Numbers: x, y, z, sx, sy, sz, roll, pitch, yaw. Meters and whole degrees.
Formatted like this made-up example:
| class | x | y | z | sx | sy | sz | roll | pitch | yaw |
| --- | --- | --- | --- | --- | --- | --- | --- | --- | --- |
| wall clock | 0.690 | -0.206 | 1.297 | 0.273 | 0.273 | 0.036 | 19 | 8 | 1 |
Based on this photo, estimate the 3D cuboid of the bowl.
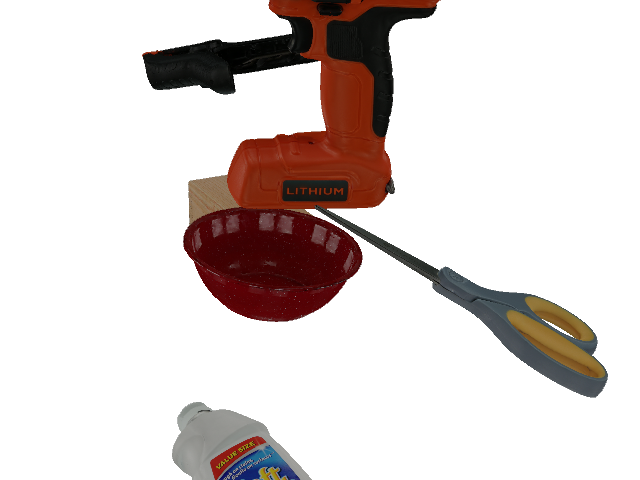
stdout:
| class | x | y | z | sx | sy | sz | roll | pitch | yaw |
| --- | --- | --- | --- | --- | --- | --- | --- | --- | --- |
| bowl | -0.045 | 0.027 | 0.963 | 0.162 | 0.055 | 0.162 | 6 | 26 | -3 |

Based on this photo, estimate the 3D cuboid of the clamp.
| class | x | y | z | sx | sy | sz | roll | pitch | yaw |
| --- | --- | --- | --- | --- | --- | --- | --- | --- | --- |
| clamp | -0.079 | -0.148 | 0.881 | 0.120 | 0.039 | 0.172 | -18 | 21 | -35 |

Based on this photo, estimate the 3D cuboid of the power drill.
| class | x | y | z | sx | sy | sz | roll | pitch | yaw |
| --- | --- | --- | --- | --- | --- | --- | --- | --- | --- |
| power drill | -0.013 | -0.108 | 0.643 | 0.184 | 0.188 | 0.057 | 1 | 37 | -10 |

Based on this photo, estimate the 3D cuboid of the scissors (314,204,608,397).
| class | x | y | z | sx | sy | sz | roll | pitch | yaw |
| --- | --- | --- | --- | --- | --- | --- | --- | --- | --- |
| scissors | 0.095 | 0.028 | 0.667 | 0.202 | 0.016 | 0.096 | 36 | 24 | 20 |

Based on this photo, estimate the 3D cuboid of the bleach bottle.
| class | x | y | z | sx | sy | sz | roll | pitch | yaw |
| --- | --- | --- | --- | --- | --- | --- | --- | --- | --- |
| bleach bottle | -0.052 | 0.202 | 0.793 | 0.102 | 0.068 | 0.251 | -18 | 33 | -24 |

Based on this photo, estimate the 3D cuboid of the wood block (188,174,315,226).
| class | x | y | z | sx | sy | sz | roll | pitch | yaw |
| --- | --- | --- | --- | --- | --- | --- | --- | --- | --- |
| wood block | -0.081 | -0.007 | 1.300 | 0.090 | 0.090 | 0.206 | -10 | 25 | -27 |
